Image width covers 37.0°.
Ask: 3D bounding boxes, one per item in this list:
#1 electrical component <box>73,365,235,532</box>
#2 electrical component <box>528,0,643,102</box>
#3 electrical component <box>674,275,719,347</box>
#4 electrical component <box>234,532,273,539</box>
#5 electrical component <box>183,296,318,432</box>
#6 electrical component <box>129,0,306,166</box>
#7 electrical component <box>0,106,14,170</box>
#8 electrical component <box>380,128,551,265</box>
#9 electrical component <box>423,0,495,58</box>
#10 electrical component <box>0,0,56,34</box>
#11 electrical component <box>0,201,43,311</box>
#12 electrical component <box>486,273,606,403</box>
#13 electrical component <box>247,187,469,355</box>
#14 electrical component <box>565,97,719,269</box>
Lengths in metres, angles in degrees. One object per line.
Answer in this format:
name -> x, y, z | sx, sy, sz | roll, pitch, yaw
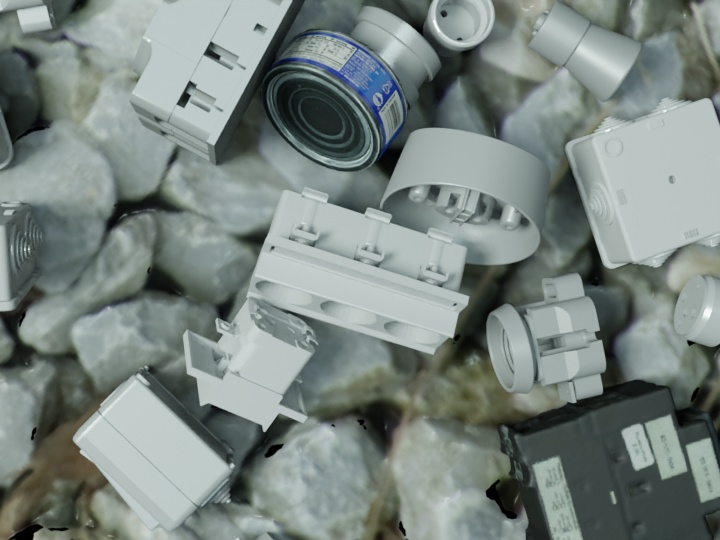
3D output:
electrical component -> -0.119, 0.113, 0.644 | 0.096, 0.062, 0.061 | 45, 85, -5
electrical component -> 0.142, -0.143, 0.690 | 0.065, 0.044, 0.044 | 31, 86, -1
electrical component -> 0.239, 0.030, 0.697 | 0.055, 0.045, 0.045 | 17, 87, -6
electrical component -> -0.068, 0.197, 0.659 | 0.055, 0.048, 0.066 | -30, 93, -14
electrical component -> -0.062, 0.054, 0.646 | 0.081, 0.042, 0.063 | 27, 111, -26
electrical component -> -0.068, -0.162, 0.631 | 0.060, 0.105, 0.186 | 28, 86, -6
electrical component -> -0.270, -0.085, 0.630 | 0.113, 0.057, 0.078 | -17, 91, -7
electrical component -> 0.065, -0.044, 0.653 | 0.099, 0.099, 0.064 | 18, 81, -6
electrical component -> 0.060, -0.155, 0.676 | 0.040, 0.046, 0.040 | 0, 89, -7
electrical component -> -0.219, -0.177, 0.636 | 0.057, 0.058, 0.078 | -11, 108, -5
electrical component -> -0.236, -0.010, 0.614 | 0.100, 0.099, 0.048 | -1, 102, -7
electrical component -> 0.115, 0.046, 0.676 | 0.057, 0.058, 0.078 | -12, 91, -10
electrical component -> 0.000, 0.000, 0.655 | 0.121, 0.078, 0.063 | 17, 69, -7
electrical component -> 0.192, -0.056, 0.690 | 0.100, 0.048, 0.099 | -19, 91, -7
